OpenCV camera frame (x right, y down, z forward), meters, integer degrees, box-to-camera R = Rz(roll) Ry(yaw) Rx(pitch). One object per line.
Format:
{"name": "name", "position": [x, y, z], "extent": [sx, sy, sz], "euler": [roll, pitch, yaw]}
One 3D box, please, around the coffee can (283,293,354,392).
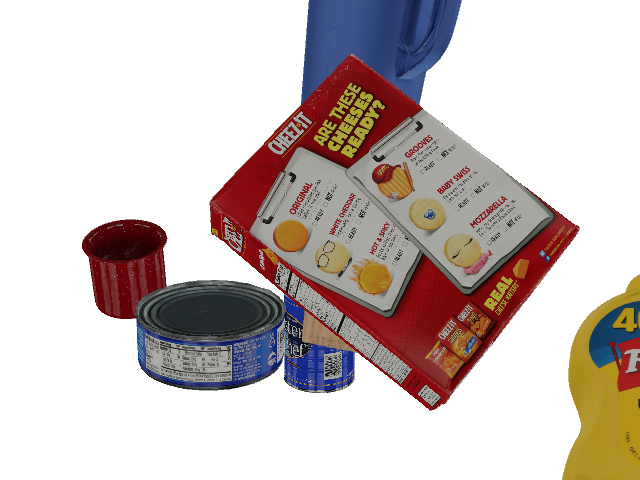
{"name": "coffee can", "position": [-0.001, 0.129, 1.506], "extent": [0.103, 0.140, 0.103], "euler": [0, 19, 0]}

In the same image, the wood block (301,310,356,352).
{"name": "wood block", "position": [0.039, 0.012, 1.191], "extent": [0.090, 0.206, 0.090], "euler": [10, 26, 8]}

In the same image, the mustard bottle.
{"name": "mustard bottle", "position": [0.174, 0.078, 0.539], "extent": [0.096, 0.058, 0.191], "euler": [6, 41, 12]}

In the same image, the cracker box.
{"name": "cracker box", "position": [0.051, -0.007, 0.777], "extent": [0.214, 0.164, 0.072], "euler": [38, -21, 9]}

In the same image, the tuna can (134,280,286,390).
{"name": "tuna can", "position": [-0.063, 0.053, 0.613], "extent": [0.086, 0.034, 0.086], "euler": [1, 19, 0]}

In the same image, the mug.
{"name": "mug", "position": [-0.224, 0.030, 1.200], "extent": [0.117, 0.081, 0.093], "euler": [24, 39, 35]}

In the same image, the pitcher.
{"name": "pitcher", "position": [0.054, -0.202, 0.977], "extent": [0.145, 0.243, 0.149], "euler": [9, 15, 5]}
